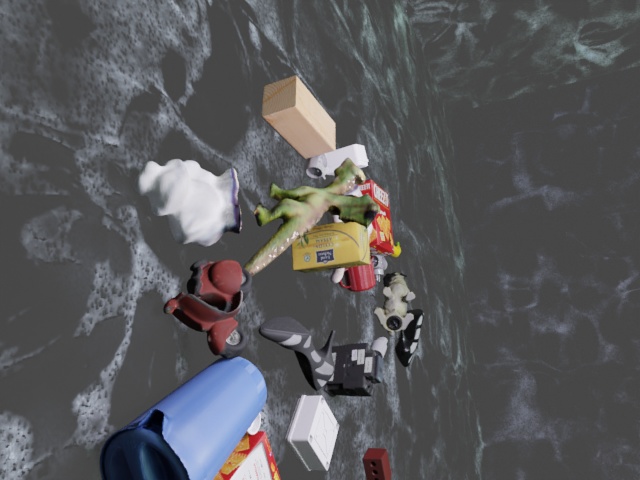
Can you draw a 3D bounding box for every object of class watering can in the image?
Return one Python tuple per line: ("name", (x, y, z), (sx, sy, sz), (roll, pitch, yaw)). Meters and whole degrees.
("watering can", (0.067, -0.043, 1.355), (0.222, 0.103, 0.353), (70, 24, -14))

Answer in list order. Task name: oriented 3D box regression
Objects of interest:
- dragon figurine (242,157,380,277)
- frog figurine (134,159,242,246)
("dragon figurine", (0.003, -0.055, 1.086), (0.420, 0.242, 0.120), (-71, 147, -50))
("frog figurine", (-0.215, -0.061, 0.816), (0.159, 0.122, 0.138), (5, 82, -28))
